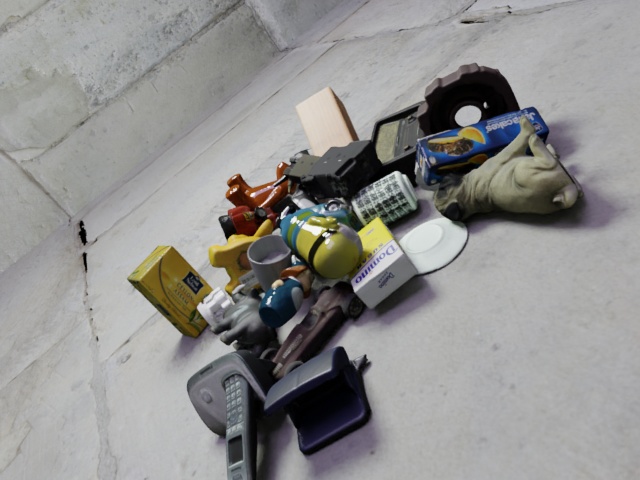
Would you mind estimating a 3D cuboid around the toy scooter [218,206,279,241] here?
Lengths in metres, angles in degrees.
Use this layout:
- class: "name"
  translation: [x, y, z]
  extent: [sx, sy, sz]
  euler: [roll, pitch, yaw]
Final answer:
- class: "toy scooter"
  translation: [-0.152, -0.037, 1.200]
  extent: [0.135, 0.075, 0.184]
  euler: [-23, -8, -8]

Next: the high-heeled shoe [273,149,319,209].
- class: "high-heeled shoe"
  translation: [-0.004, -0.110, 1.153]
  extent: [0.145, 0.086, 0.249]
  euler: [-34, 48, -9]

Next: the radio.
- class: "radio"
  translation: [0.172, -0.190, 1.097]
  extent: [0.131, 0.073, 0.230]
  euler: [-21, 32, 27]

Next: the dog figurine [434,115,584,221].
- class: "dog figurine"
  translation: [0.266, -0.063, 0.792]
  extent: [0.190, 0.121, 0.172]
  euler: [-40, 21, 26]

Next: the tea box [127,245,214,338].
- class: "tea box"
  translation: [-0.282, 0.102, 1.062]
  extent: [0.068, 0.169, 0.098]
  euler: [-1, 45, 50]

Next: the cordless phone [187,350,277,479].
- class: "cordless phone"
  translation: [-0.123, 0.258, 0.736]
  extent: [0.146, 0.088, 0.184]
  euler: [-37, 43, 35]

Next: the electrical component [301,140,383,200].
- class: "electrical component"
  translation: [0.046, -0.136, 1.007]
  extent: [0.115, 0.058, 0.134]
  euler: [4, 44, 47]

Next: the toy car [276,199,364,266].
- class: "toy car"
  translation: [-0.002, -0.003, 0.988]
  extent: [0.162, 0.109, 0.103]
  euler: [-12, 53, 27]

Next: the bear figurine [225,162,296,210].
- class: "bear figurine"
  translation: [-0.113, -0.134, 1.284]
  extent: [0.196, 0.131, 0.120]
  euler: [-36, 26, 15]

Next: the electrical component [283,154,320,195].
- class: "electrical component"
  translation: [-0.028, -0.132, 1.092]
  extent: [0.102, 0.045, 0.078]
  euler: [8, 54, 30]

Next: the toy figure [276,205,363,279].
- class: "toy figure"
  translation: [-0.005, 0.002, 0.869]
  extent: [0.180, 0.082, 0.089]
  euler: [25, 91, 46]

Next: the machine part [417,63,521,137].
- class: "machine part"
  translation: [0.260, -0.219, 0.943]
  extent: [0.179, 0.179, 0.056]
  euler: [-23, 28, 25]

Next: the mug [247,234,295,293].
- class: "mug"
  translation: [-0.083, 0.049, 0.969]
  extent: [0.081, 0.107, 0.110]
  euler: [-16, 35, -8]

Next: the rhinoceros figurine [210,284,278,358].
- class: "rhinoceros figurine"
  translation: [-0.126, 0.133, 0.918]
  extent: [0.112, 0.073, 0.190]
  euler: [-51, 19, -4]

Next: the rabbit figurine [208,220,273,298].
- class: "rabbit figurine"
  translation: [-0.148, 0.030, 1.090]
  extent: [0.162, 0.122, 0.173]
  euler: [-40, 9, -13]

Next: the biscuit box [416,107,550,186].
- class: "biscuit box"
  translation: [0.262, -0.153, 0.875]
  extent: [0.203, 0.062, 0.059]
  euler: [-17, 63, 1]

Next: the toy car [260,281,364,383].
- class: "toy car"
  translation: [-0.016, 0.141, 0.826]
  extent: [0.202, 0.053, 0.089]
  euler: [-46, 32, -20]

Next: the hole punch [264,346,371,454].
- class: "hole punch"
  translation: [-0.008, 0.192, 0.700]
  extent: [0.142, 0.092, 0.116]
  euler: [-36, 23, 10]

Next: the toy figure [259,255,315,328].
- class: "toy figure"
  translation: [-0.046, 0.081, 0.867]
  extent: [0.058, 0.064, 0.154]
  euler: [21, 36, 12]
